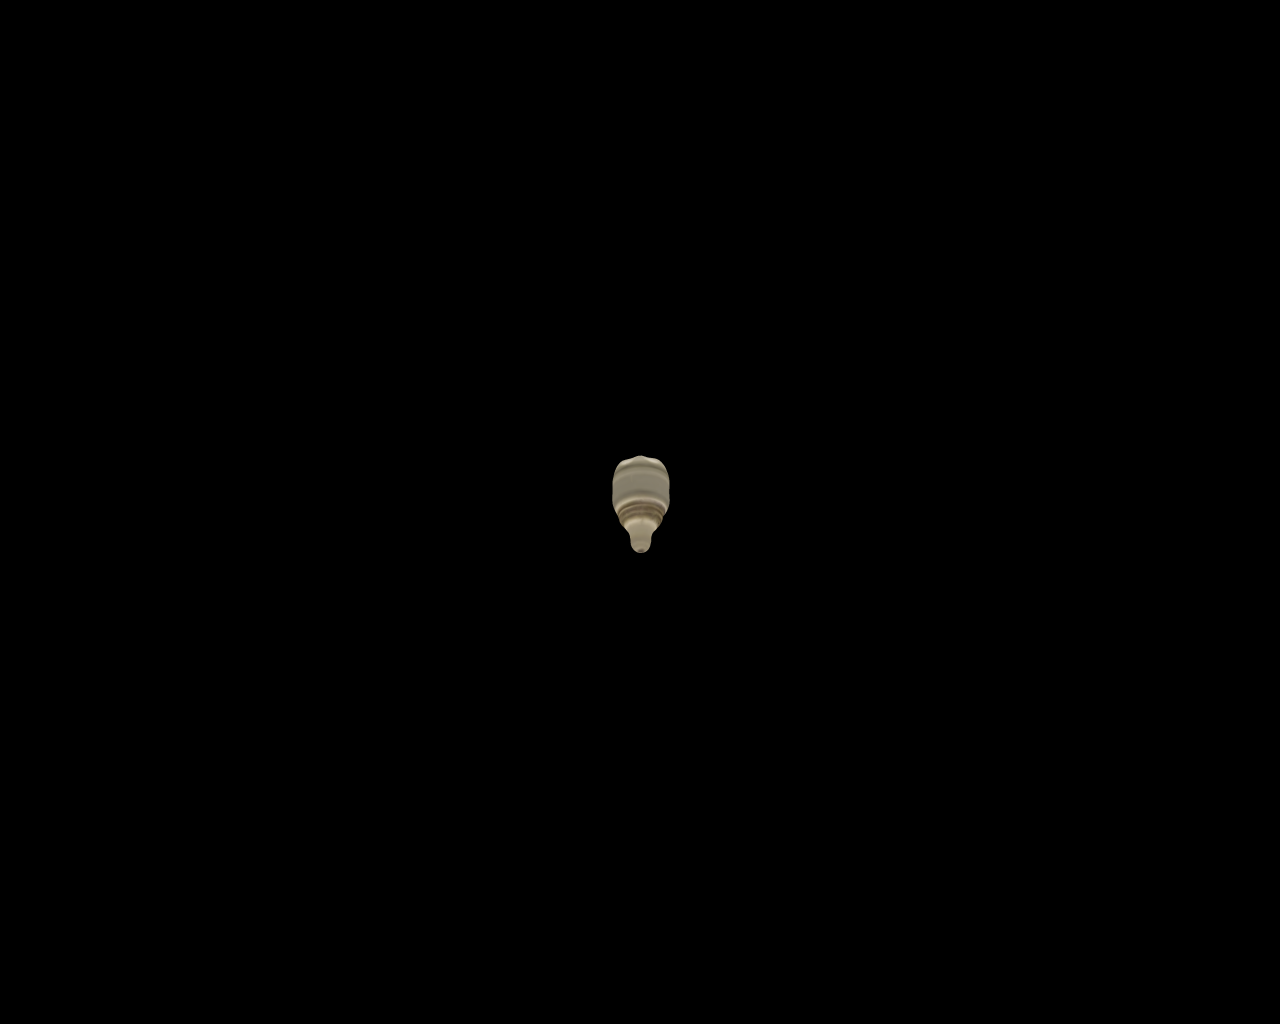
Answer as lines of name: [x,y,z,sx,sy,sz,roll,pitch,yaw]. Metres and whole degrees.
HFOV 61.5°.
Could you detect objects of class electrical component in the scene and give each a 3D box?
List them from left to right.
electrical component: [0.001,-0.003,0.650,0.035,0.061,0.035,0,-31,0]
